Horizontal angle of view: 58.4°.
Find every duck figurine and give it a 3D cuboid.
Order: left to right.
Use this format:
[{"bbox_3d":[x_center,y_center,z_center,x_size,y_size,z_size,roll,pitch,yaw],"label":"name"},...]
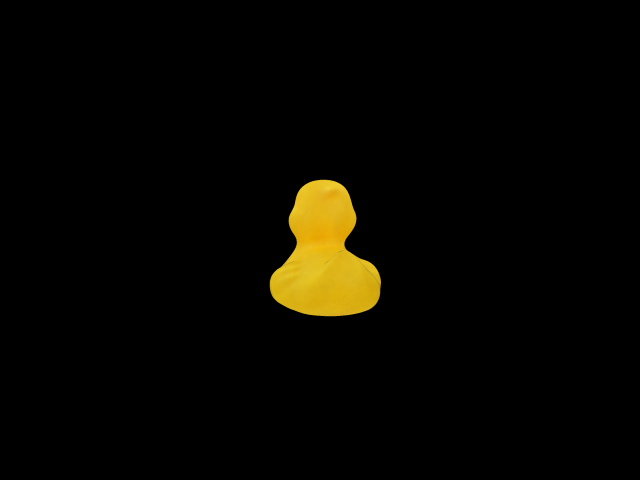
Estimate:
[{"bbox_3d":[0.004,0.001,0.400,0.078,0.086,0.104,-3,10,-15],"label":"duck figurine"}]
